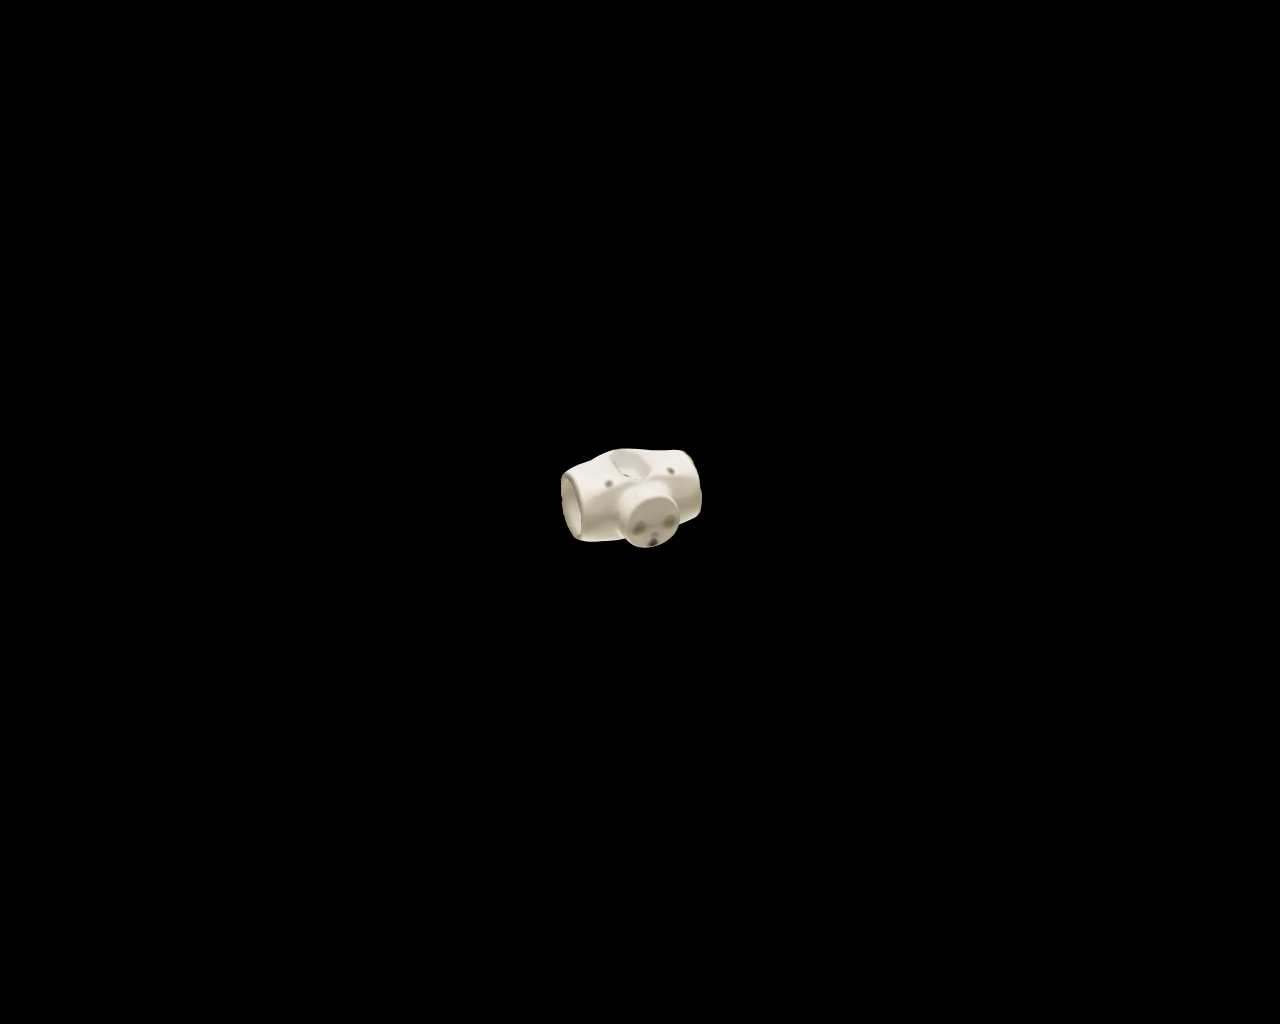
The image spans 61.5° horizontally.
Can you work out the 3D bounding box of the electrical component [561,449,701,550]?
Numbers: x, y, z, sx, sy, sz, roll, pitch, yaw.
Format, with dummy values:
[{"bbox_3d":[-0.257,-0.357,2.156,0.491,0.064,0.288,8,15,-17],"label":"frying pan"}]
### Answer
[{"bbox_3d":[0.001,-0.003,0.650,0.077,0.043,0.079,-11,32,-18],"label":"electrical component"}]
